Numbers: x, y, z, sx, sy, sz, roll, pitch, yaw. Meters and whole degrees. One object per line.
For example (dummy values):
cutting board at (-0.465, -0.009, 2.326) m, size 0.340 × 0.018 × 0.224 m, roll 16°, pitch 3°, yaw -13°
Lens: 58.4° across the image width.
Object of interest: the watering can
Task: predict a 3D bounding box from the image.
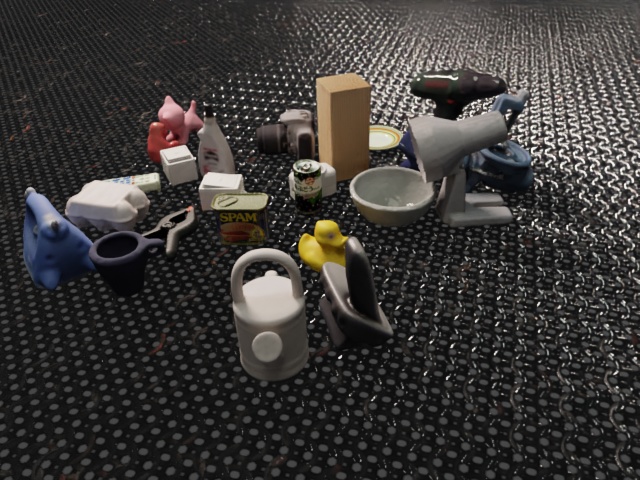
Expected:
watering can at (-0.066, 0.099, 0.784) m, size 0.101 × 0.194 × 0.172 m, roll -17°, pitch 38°, yaw -19°

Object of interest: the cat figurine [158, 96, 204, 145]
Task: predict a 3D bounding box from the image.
cat figurine at (-0.349, -0.303, 1.422) m, size 0.067 × 0.118 × 0.128 m, roll 21°, pitch 42°, yaw 29°

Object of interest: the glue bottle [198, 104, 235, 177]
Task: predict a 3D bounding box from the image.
glue bottle at (-0.232, -0.213, 1.243) m, size 0.078 × 0.173 × 0.037 m, roll 8°, pitch 37°, yaw 14°

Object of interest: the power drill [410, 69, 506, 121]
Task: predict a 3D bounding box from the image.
power drill at (0.302, -0.284, 1.284) m, size 0.228 × 0.209 × 0.076 m, roll 29°, pitch 46°, yaw 36°

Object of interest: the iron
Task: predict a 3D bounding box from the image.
iron at (-0.485, -0.023, 1.019) m, size 0.119 × 0.141 × 0.257 m, roll -26°, pitch 42°, yaw -29°

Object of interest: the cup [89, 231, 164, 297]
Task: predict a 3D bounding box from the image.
cup at (-0.314, 0.043, 0.958) m, size 0.118 × 0.095 × 0.091 m, roll -12°, pitch 37°, yaw -13°

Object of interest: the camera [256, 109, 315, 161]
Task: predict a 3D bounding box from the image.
camera at (-0.082, -0.257, 1.358) m, size 0.137 × 0.101 × 0.143 m, roll -5°, pitch 36°, yaw -4°

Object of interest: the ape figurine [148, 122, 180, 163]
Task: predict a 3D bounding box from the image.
ape figurine at (-0.375, -0.234, 1.349) m, size 0.077 × 0.092 × 0.076 m, roll 25°, pitch 44°, yaw 33°

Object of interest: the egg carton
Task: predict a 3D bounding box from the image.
egg carton at (-0.419, -0.065, 1.136) m, size 0.150 × 0.069 × 0.107 m, roll 7°, pitch 37°, yaw 13°

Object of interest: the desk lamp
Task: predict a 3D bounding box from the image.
desk lamp at (0.263, -0.138, 1.078) m, size 0.203 × 0.214 × 0.118 m, roll -4°, pitch 36°, yaw -2°

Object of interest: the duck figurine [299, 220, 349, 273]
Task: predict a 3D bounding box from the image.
duck figurine at (0.009, 0.004, 1.004) m, size 0.104 × 0.086 × 0.078 m, roll 20°, pitch 41°, yaw 28°

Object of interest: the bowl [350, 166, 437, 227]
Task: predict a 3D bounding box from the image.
bowl at (0.140, -0.073, 1.114) m, size 0.167 × 0.075 × 0.167 m, roll -1°, pitch 36°, yaw 1°

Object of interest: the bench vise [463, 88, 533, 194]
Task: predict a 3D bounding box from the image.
bench vise at (0.333, -0.188, 1.138) m, size 0.207 × 0.220 × 0.121 m, roll -10°, pitch 36°, yaw -11°

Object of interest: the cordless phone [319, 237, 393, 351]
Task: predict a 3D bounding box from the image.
cordless phone at (0.050, 0.056, 0.844) m, size 0.094 × 0.185 × 0.147 m, roll -13°, pitch 37°, yaw -15°

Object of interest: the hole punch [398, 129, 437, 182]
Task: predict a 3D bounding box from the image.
hole punch at (0.227, -0.189, 1.256) m, size 0.100 × 0.091 × 0.109 m, roll 15°, pitch 39°, yaw 22°
